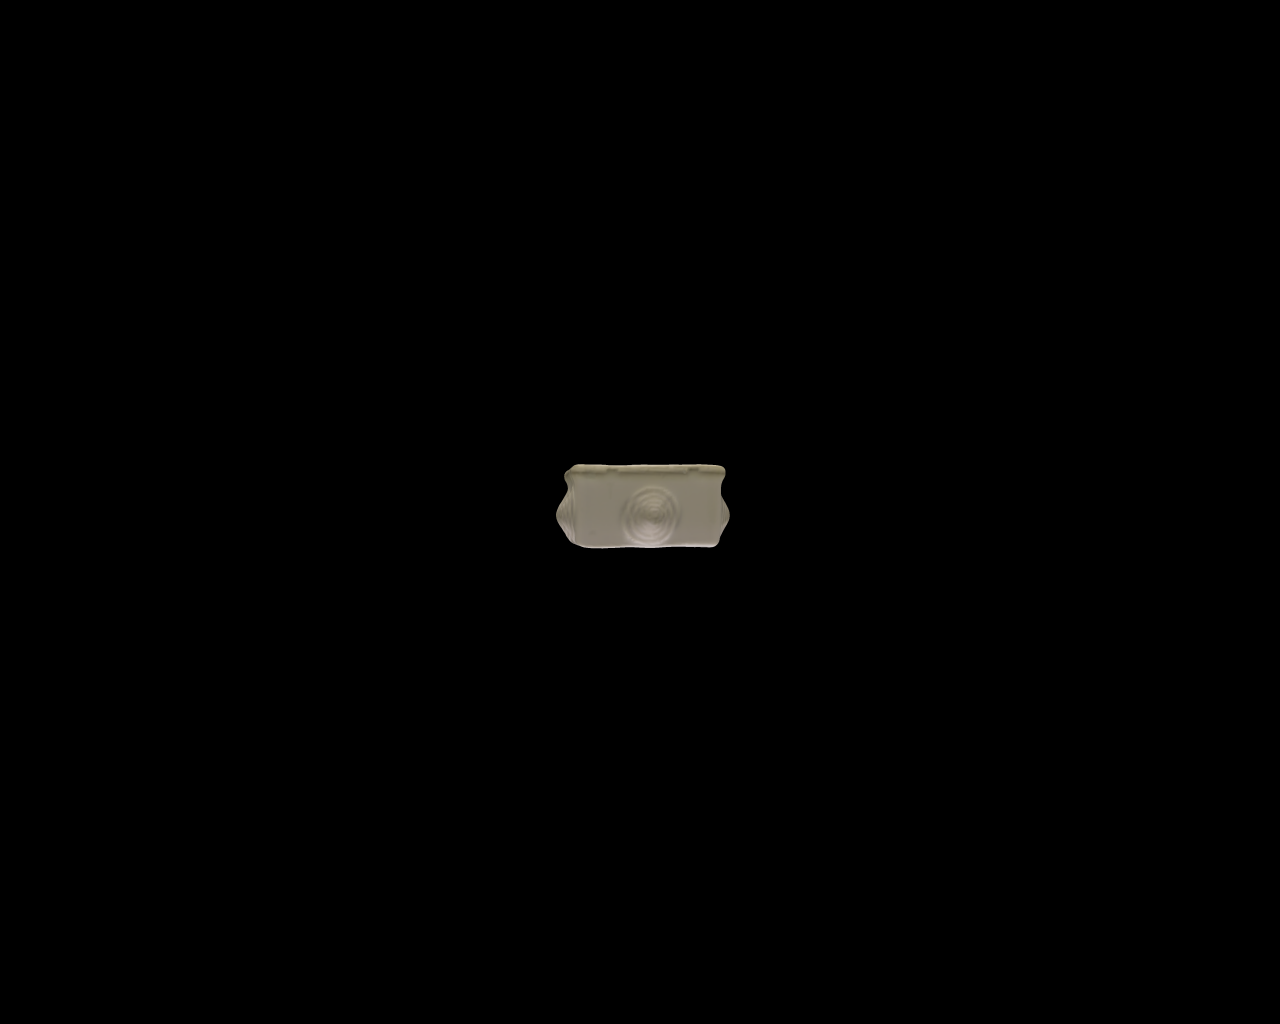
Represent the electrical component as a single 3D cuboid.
[{"bbox_3d":[0.001,-0.003,0.650,0.100,0.048,0.099,0,0,-7],"label":"electrical component"}]
